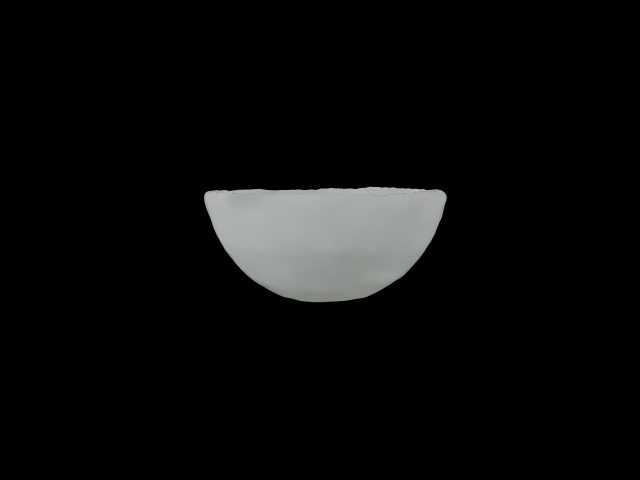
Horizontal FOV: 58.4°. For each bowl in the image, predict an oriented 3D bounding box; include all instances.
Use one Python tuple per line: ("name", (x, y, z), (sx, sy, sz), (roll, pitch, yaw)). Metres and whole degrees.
("bowl", (0.004, 0.001, 0.400), (0.167, 0.075, 0.167), (0, 6, 0))
